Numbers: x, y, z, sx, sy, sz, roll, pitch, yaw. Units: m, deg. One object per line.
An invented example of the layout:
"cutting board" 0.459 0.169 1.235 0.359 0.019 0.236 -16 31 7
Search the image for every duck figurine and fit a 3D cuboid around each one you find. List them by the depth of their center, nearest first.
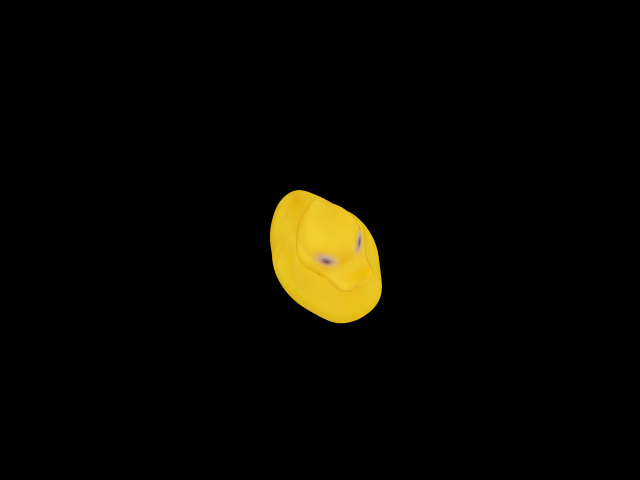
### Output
"duck figurine" 0.004 0.001 0.400 0.077 0.086 0.104 -30 70 -11
